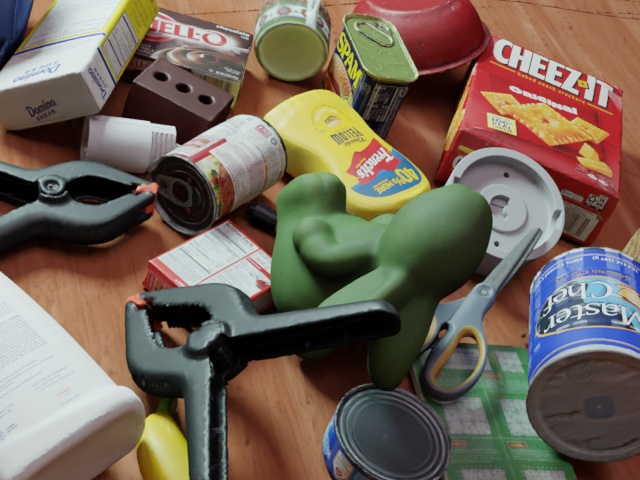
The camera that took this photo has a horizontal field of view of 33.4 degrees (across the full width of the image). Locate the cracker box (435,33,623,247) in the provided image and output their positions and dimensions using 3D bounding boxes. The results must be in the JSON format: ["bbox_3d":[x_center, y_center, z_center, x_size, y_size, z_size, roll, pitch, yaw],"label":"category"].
[{"bbox_3d":[0.215,-0.108,1.064,0.164,0.072,0.213,24,39,-1],"label":"cracker box"}]

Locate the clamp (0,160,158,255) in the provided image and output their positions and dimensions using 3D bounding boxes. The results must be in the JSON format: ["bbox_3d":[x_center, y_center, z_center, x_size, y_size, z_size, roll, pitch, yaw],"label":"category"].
[{"bbox_3d":[-0.206,-0.021,0.794,0.171,0.039,0.120,2,51,-14],"label":"clamp"}]

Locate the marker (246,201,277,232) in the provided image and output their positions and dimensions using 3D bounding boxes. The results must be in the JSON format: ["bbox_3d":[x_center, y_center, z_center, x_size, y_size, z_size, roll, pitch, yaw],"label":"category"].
[{"bbox_3d":[-0.006,0.001,0.880,0.121,0.020,0.020,27,40,4],"label":"marker"}]

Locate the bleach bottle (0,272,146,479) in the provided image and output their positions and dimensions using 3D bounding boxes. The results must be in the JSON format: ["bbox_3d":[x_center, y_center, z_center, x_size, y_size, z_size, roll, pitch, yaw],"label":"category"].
[{"bbox_3d":[-0.224,0.054,0.678,0.102,0.068,0.251,-32,62,-28],"label":"bleach bottle"}]

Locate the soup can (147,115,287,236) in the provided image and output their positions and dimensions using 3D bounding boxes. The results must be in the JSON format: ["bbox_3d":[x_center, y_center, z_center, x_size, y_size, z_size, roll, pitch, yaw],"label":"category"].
[{"bbox_3d":[-0.081,-0.055,0.866,0.068,0.069,0.102,36,41,14],"label":"soup can"}]

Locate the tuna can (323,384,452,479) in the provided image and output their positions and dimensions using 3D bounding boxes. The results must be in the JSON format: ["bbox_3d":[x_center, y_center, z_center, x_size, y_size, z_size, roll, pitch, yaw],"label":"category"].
[{"bbox_3d":[0.046,0.143,0.738,0.086,0.034,0.086,13,41,-12],"label":"tuna can"}]

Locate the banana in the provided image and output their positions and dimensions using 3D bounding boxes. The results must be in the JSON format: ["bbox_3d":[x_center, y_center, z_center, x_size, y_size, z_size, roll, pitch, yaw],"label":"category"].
[{"bbox_3d":[-0.055,0.170,0.659,0.069,0.037,0.198,-26,60,-41],"label":"banana"}]

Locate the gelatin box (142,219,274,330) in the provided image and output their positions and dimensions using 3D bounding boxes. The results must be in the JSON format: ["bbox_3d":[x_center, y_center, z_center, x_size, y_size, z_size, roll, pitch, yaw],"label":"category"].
[{"bbox_3d":[-0.076,0.030,0.806,0.073,0.030,0.089,39,42,20],"label":"gelatin box"}]

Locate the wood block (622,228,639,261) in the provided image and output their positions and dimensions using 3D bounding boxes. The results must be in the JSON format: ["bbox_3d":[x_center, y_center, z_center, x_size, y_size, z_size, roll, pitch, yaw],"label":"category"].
[{"bbox_3d":[0.362,0.063,0.935,0.205,0.090,0.091,10,42,-16],"label":"wood block"}]

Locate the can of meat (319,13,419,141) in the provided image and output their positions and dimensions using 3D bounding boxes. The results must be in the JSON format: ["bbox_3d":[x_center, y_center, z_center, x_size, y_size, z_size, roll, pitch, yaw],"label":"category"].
[{"bbox_3d":[0.044,-0.152,1.019,0.057,0.084,0.102,3,45,-23],"label":"can of meat"}]

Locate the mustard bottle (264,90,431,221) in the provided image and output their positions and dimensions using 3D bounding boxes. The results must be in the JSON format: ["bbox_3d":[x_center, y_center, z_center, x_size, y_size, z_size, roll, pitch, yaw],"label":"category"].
[{"bbox_3d":[0.039,-0.051,0.928,0.096,0.058,0.192,-24,59,-42],"label":"mustard bottle"}]

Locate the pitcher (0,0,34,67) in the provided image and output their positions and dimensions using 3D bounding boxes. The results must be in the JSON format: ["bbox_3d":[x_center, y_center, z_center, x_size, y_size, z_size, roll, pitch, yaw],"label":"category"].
[{"bbox_3d":[-0.362,-0.233,0.892,0.242,0.145,0.149,10,30,-11],"label":"pitcher"}]

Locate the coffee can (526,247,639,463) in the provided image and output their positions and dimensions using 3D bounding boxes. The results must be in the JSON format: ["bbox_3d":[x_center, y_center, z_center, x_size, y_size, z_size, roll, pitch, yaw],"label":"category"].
[{"bbox_3d":[0.210,0.084,0.812,0.103,0.103,0.140,22,32,-2],"label":"coffee can"}]

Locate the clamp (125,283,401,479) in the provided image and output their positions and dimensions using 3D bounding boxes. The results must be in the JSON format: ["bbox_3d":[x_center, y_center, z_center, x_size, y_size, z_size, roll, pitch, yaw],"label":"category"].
[{"bbox_3d":[-0.057,0.069,0.691,0.164,0.036,0.210,-38,35,-17],"label":"clamp"}]

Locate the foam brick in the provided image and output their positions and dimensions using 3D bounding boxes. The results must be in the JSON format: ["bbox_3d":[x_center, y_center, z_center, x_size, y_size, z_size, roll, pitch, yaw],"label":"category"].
[{"bbox_3d":[-0.123,-0.112,0.921,0.078,0.051,0.053,27,40,4],"label":"foam brick"}]

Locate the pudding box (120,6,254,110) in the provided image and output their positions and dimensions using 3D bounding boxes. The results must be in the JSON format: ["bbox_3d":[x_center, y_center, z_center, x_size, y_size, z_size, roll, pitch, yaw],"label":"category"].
[{"bbox_3d":[-0.124,-0.172,0.996,0.113,0.039,0.090,17,41,-8],"label":"pudding box"}]

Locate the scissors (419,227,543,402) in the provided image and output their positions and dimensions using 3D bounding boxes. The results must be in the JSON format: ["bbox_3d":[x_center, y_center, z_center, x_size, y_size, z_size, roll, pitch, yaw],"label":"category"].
[{"bbox_3d":[0.109,0.044,0.850,0.096,0.016,0.201,16,47,13],"label":"scissors"}]

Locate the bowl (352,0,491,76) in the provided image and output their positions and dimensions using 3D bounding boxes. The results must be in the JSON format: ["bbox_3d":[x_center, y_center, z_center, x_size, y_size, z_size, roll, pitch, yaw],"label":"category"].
[{"bbox_3d":[0.095,-0.229,1.103,0.162,0.055,0.162,-5,36,3],"label":"bowl"}]

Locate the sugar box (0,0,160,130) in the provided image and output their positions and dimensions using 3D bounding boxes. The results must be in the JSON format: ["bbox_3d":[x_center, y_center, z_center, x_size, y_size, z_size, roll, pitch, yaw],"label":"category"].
[{"bbox_3d":[-0.207,-0.162,0.912,0.093,0.048,0.176,-9,39,19],"label":"sugar box"}]
